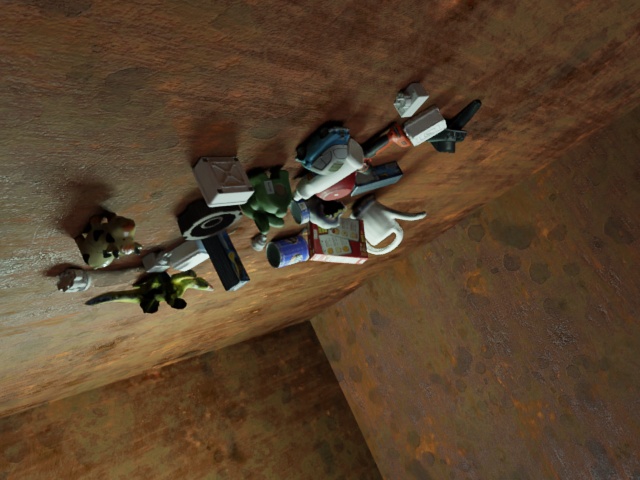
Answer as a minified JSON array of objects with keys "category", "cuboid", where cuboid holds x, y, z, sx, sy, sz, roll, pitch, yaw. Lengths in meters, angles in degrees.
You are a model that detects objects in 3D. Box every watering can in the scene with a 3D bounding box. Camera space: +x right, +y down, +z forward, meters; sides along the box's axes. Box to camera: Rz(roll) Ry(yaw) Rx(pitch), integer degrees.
[{"category":"watering can","cuboid":[0.242,-0.080,1.977,0.106,0.225,0.341,-36,173,-44]}]

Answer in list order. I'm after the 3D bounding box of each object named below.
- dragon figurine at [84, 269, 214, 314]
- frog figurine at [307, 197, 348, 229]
[{"category":"dragon figurine","cuboid":[-0.533,0.162,1.640,0.411,0.122,0.241,-3,178,-28]},{"category":"frog figurine","cuboid":[0.005,-0.089,1.759,0.137,0.125,0.157,17,156,-18]}]
